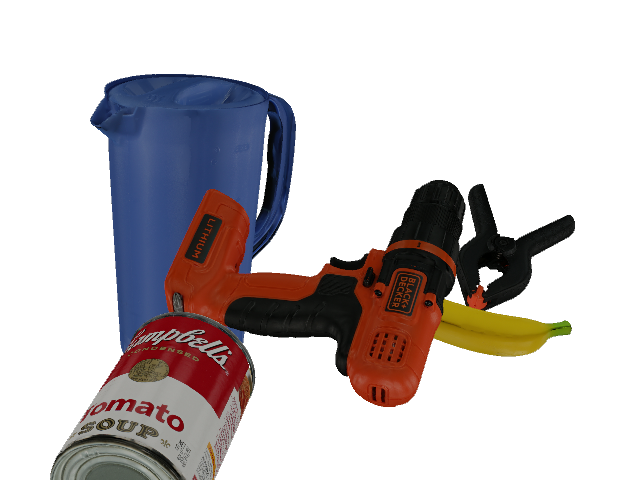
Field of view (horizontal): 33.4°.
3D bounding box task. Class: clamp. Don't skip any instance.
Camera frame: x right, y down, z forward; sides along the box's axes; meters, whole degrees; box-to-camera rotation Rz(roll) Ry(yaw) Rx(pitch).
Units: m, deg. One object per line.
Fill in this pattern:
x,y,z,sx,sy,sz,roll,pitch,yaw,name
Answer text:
0.184,0.006,1.136,0.120,0.039,0.171,24,48,25,clamp

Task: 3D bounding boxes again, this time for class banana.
0.115,0.067,0.938,0.198,0.037,0.069,16,14,30,banana

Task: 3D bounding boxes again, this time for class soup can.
-0.077,0.089,0.503,0.068,0.068,0.102,0,28,14,soup can

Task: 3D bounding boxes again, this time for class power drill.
0.000,0.017,0.744,0.188,0.184,0.057,10,-40,15,power drill

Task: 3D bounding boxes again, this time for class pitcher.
-0.106,-0.016,0.907,0.149,0.243,0.145,5,21,4,pitcher
